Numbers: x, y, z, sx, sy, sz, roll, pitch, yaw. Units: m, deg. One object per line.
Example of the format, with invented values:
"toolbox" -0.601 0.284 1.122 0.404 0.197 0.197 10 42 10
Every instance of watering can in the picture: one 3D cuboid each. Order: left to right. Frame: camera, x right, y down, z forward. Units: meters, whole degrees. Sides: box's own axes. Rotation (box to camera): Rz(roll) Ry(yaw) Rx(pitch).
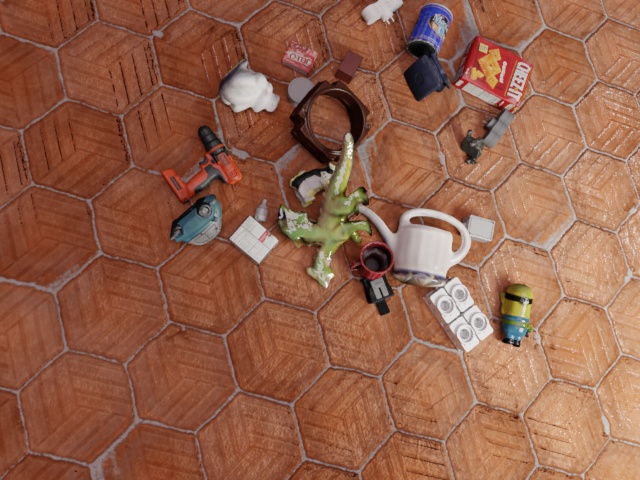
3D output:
"watering can" 0.252 0.014 1.473 0.348 0.103 0.226 10 80 5

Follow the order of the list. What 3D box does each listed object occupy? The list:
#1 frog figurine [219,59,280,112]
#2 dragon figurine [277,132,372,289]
"frog figurine" -0.199 -0.410 1.449 0.136 0.125 0.158 -42 101 19
"dragon figurine" 0.004 -0.070 1.396 0.243 0.123 0.406 -12 103 -10
